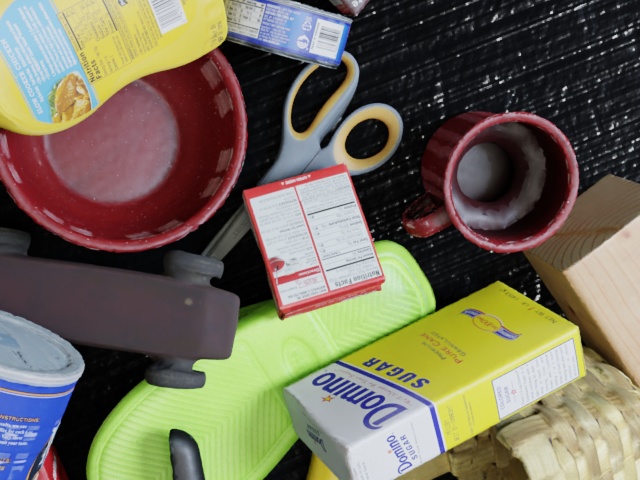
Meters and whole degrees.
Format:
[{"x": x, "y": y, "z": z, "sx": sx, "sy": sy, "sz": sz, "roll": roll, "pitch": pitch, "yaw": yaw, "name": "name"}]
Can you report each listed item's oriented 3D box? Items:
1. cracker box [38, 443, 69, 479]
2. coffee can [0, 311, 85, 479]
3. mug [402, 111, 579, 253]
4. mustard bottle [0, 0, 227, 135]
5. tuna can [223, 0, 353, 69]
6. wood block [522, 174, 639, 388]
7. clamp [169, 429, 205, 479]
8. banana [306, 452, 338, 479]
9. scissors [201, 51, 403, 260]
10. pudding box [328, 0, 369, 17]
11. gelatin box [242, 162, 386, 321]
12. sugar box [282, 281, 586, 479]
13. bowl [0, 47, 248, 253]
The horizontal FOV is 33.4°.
[{"x": -0.240, "y": 0.233, "z": 0.734, "sx": 0.164, "sy": 0.072, "sz": 0.214, "roll": -19, "pitch": 103, "yaw": -7, "name": "cracker box"}, {"x": -0.212, "y": 0.119, "z": 0.626, "sx": 0.102, "sy": 0.103, "sz": 0.140, "roll": 21, "pitch": 97, "yaw": -14, "name": "coffee can"}, {"x": 0.108, "y": -0.038, "z": 0.731, "sx": 0.117, "sy": 0.081, "sz": 0.093, "roll": -34, "pitch": 106, "yaw": -2, "name": "mug"}, {"x": -0.151, "y": -0.115, "z": 0.612, "sx": 0.191, "sy": 0.058, "sz": 0.096, "roll": -33, "pitch": 132, "yaw": -16, "name": "mustard bottle"}, {"x": -0.024, "y": -0.137, "z": 0.685, "sx": 0.086, "sy": 0.086, "sz": 0.034, "roll": 13, "pitch": 100, "yaw": -13, "name": "tuna can"}, {"x": 0.246, "y": 0.066, "z": 0.774, "sx": 0.090, "sy": 0.091, "sz": 0.206, "roll": -37, "pitch": 106, "yaw": -1, "name": "wood block"}, {"x": -0.077, "y": 0.235, "z": 0.687, "sx": 0.210, "sy": 0.036, "sz": 0.164, "roll": 39, "pitch": 95, "yaw": -1, "name": "clamp"}, {"x": -0.022, "y": 0.215, "z": 0.786, "sx": 0.069, "sy": 0.037, "sz": 0.198, "roll": 37, "pitch": 93, "yaw": -18, "name": "banana"}, {"x": -0.014, "y": -0.033, "z": 0.745, "sx": 0.096, "sy": 0.016, "sz": 0.202, "roll": 25, "pitch": 97, "yaw": -14, "name": "scissors"}, {"x": 0.025, "y": -0.218, "z": 0.700, "sx": 0.090, "sy": 0.039, "sz": 0.113, "roll": 41, "pitch": 92, "yaw": -15, "name": "pudding box"}, {"x": -0.005, "y": 0.001, "z": 0.711, "sx": 0.073, "sy": 0.030, "sz": 0.089, "roll": -16, "pitch": 74, "yaw": -7, "name": "gelatin box"}, {"x": 0.073, "y": 0.092, "z": 0.696, "sx": 0.176, "sy": 0.093, "sz": 0.048, "roll": -23, "pitch": 116, "yaw": -19, "name": "sugar box"}, {"x": -0.130, "y": -0.070, "z": 0.683, "sx": 0.162, "sy": 0.055, "sz": 0.162, "roll": 2, "pitch": 84, "yaw": -16, "name": "bowl"}]
